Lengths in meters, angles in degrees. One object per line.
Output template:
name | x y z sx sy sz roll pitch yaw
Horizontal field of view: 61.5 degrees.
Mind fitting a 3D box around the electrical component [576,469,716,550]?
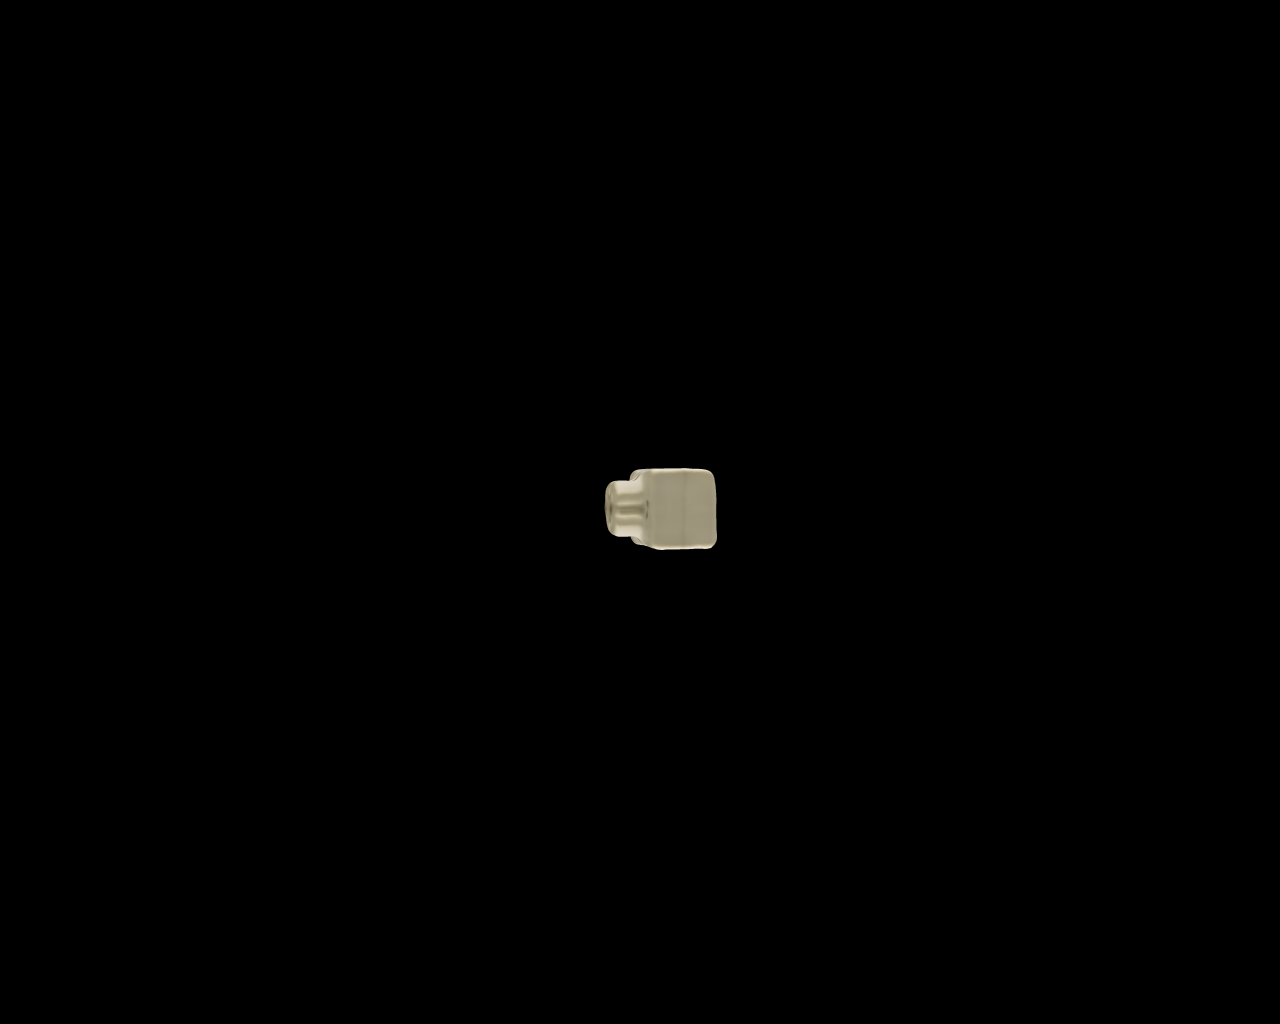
electrical component | 0.001 -0.003 0.650 0.077 0.047 0.066 -1 3 -11
